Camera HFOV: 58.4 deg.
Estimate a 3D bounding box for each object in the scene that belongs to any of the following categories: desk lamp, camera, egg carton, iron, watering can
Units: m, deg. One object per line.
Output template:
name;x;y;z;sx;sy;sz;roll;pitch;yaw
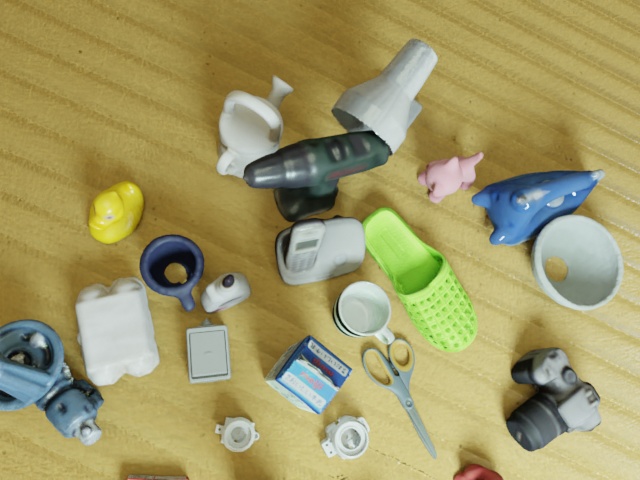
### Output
desk lamp;0.105;-0.221;0.935;0.118;0.213;0.203;36;73;0
camera;0.366;0.265;0.925;0.137;0.100;0.143;-30;84;-16
egg carton;-0.301;0.134;0.846;0.107;0.069;0.150;-13;79;-13
iron;0.405;-0.083;0.996;0.259;0.141;0.118;-20;81;-15
watering can;-0.106;-0.181;0.895;0.101;0.194;0.173;13;74;-7

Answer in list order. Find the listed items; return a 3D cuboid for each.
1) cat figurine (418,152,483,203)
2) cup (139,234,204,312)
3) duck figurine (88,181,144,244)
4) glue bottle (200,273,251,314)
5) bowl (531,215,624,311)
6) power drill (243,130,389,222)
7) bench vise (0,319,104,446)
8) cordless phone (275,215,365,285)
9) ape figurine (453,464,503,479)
cat figurine;0.225;-0.115;0.982;0.128;0.117;0.067;-28;83;-16
cup;-0.215;0.057;0.868;0.092;0.095;0.118;-24;82;-15
duck figurine;-0.317;-0.051;0.880;0.077;0.086;0.105;31;73;-2
glue bottle;-0.137;0.072;0.839;0.078;0.173;0.037;-26;82;-15
bowl;0.436;0.043;1.006;0.167;0.074;0.167;3;76;-10
power drill;-0.013;-0.097;0.885;0.230;0.208;0.075;-20;81;-15
bench vise;-0.365;0.177;0.745;0.207;0.219;0.121;27;73;-3
cordless phone;0.008;0.003;0.877;0.148;0.185;0.094;-15;79;-14
ape figurine;0.258;0.388;0.879;0.076;0.092;0.078;2;76;-10
